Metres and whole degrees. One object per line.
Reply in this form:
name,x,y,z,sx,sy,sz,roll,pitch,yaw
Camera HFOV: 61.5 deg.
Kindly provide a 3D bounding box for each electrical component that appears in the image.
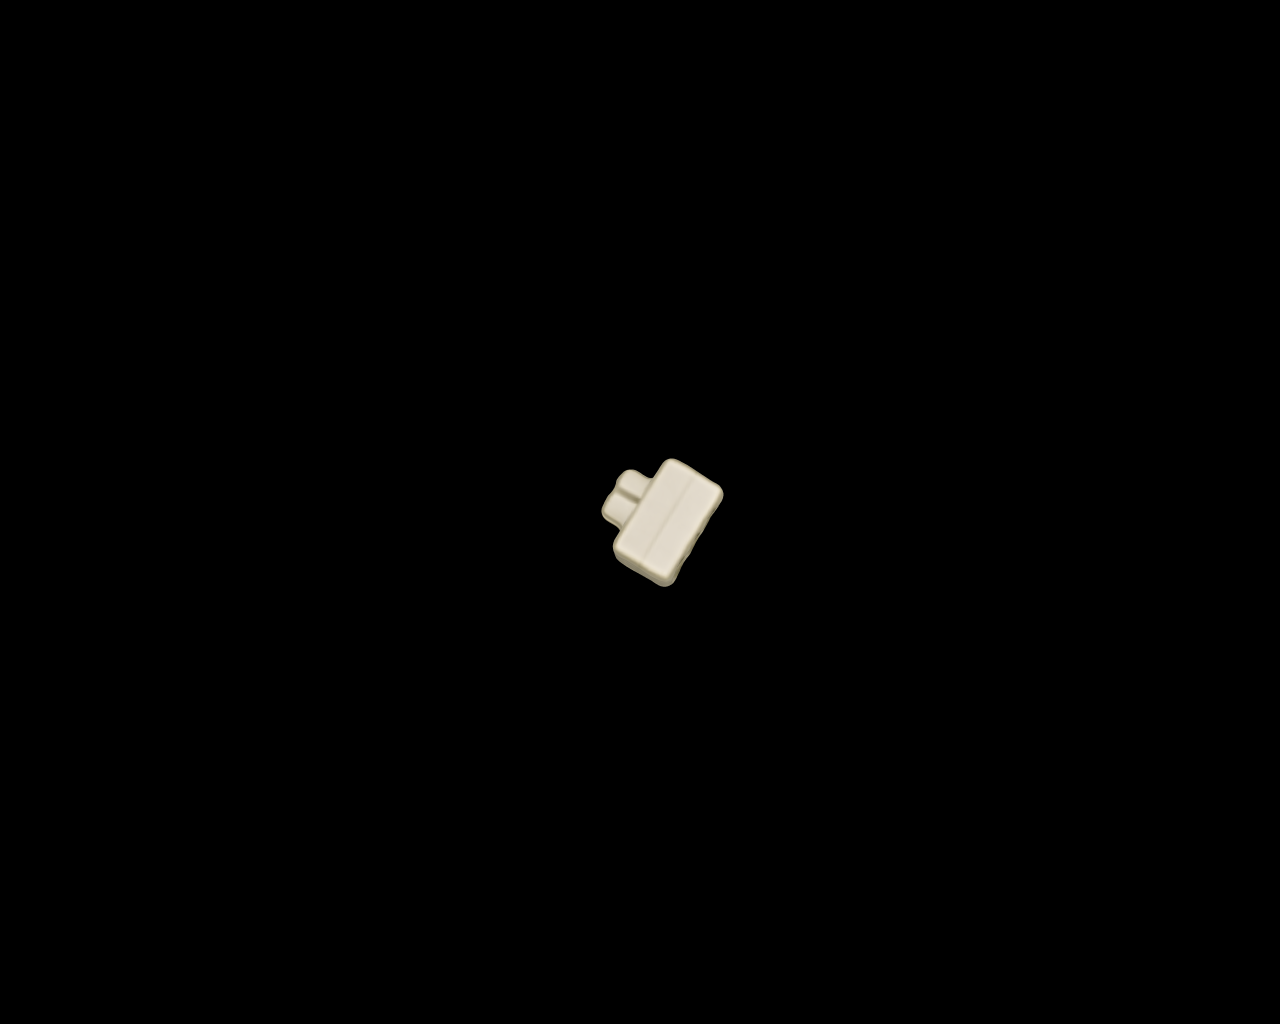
electrical component,0.001,-0.003,0.650,0.077,0.066,0.047,31,-7,5
